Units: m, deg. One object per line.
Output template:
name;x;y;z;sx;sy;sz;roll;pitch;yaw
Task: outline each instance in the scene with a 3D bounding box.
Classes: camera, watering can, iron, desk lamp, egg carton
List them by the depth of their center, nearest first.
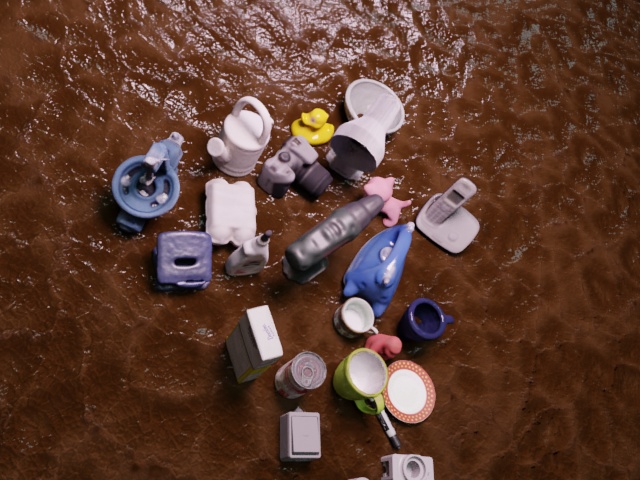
egg carton;-0.185;-0.055;1.183;0.107;0.069;0.150;5;64;-24
watering can;-0.160;-0.218;1.201;0.101;0.193;0.173;31;56;-8
iron;0.155;0.034;1.257;0.119;0.141;0.258;34;56;-6
camera;-0.044;-0.153;1.281;0.137;0.100;0.143;41;55;-2
desk lamp;0.095;-0.230;1.318;0.118;0.213;0.203;36;55;-5

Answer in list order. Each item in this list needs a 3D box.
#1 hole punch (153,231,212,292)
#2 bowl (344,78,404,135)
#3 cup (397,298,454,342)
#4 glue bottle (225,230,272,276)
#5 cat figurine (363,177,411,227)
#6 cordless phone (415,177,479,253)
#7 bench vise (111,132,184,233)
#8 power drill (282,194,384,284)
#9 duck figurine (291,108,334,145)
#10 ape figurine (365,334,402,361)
hole punch;-0.257;0.041;1.087;0.109;0.091;0.101;-1;66;-26
bowl;0.127;-0.325;1.466;0.168;0.074;0.167;11;61;-20
cup;0.221;0.183;1.242;0.118;0.094;0.091;3;64;-24
glue bottle;-0.126;0.022;1.109;0.078;0.173;0.037;-9;69;-29
cat figurine;0.151;-0.100;1.337;0.128;0.117;0.067;25;57;-12
cordless phone;0.329;-0.062;1.363;0.148;0.184;0.094;34;56;-6
bench vise;-0.317;-0.140;1.071;0.122;0.219;0.207;11;61;-20
power drill;0.011;0.004;1.162;0.230;0.208;0.075;-35;83;-34
duck figurine;-0.009;-0.278;1.370;0.105;0.086;0.077;4;63;-24
ape figurine;0.135;0.226;1.181;0.078;0.092;0.076;2;64;-24
